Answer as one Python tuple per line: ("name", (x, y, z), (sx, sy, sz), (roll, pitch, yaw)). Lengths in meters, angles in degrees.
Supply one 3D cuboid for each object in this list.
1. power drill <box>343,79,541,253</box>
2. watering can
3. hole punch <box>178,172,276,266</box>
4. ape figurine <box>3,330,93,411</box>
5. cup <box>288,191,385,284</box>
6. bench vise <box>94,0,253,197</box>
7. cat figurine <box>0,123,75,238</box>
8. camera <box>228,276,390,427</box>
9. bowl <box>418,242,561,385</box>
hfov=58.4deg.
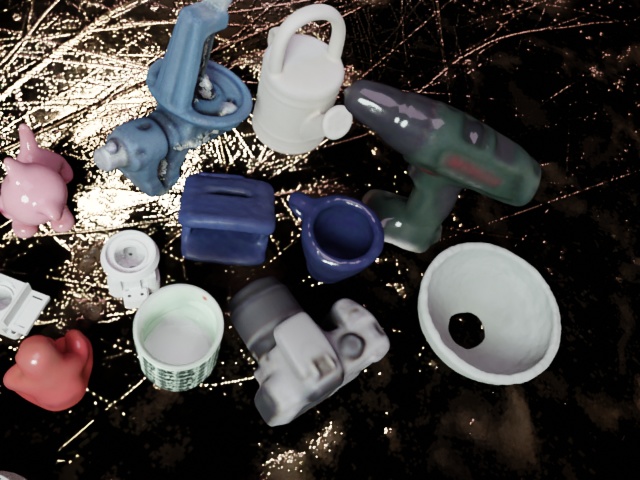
("power drill", (0.114, -0.072, 0.648), (0.229, 0.208, 0.075), (15, 60, -5))
("watering can", (-0.017, -0.194, 0.689), (0.172, 0.194, 0.101), (42, 61, 10))
("hole punch", (-0.105, -0.034, 0.641), (0.109, 0.091, 0.101), (5, 61, -11))
("ape figurine", (-0.250, 0.114, 0.525), (0.078, 0.092, 0.076), (-15, 67, -20))
("cup", (0.006, 0.002, 0.647), (0.117, 0.095, 0.092), (37, 60, 7))
("bench vise", (-0.145, -0.150, 0.619), (0.121, 0.219, 0.207), (24, 59, 0))
("cat figurine", (-0.296, -0.060, 0.592), (0.067, 0.117, 0.127), (-9, 65, -18))
("camera", (-0.020, 0.095, 0.587), (0.143, 0.100, 0.136), (-28, 72, -25))
("bowl", (0.181, 0.091, 0.655), (0.167, 0.074, 0.167), (6, 61, -11))
